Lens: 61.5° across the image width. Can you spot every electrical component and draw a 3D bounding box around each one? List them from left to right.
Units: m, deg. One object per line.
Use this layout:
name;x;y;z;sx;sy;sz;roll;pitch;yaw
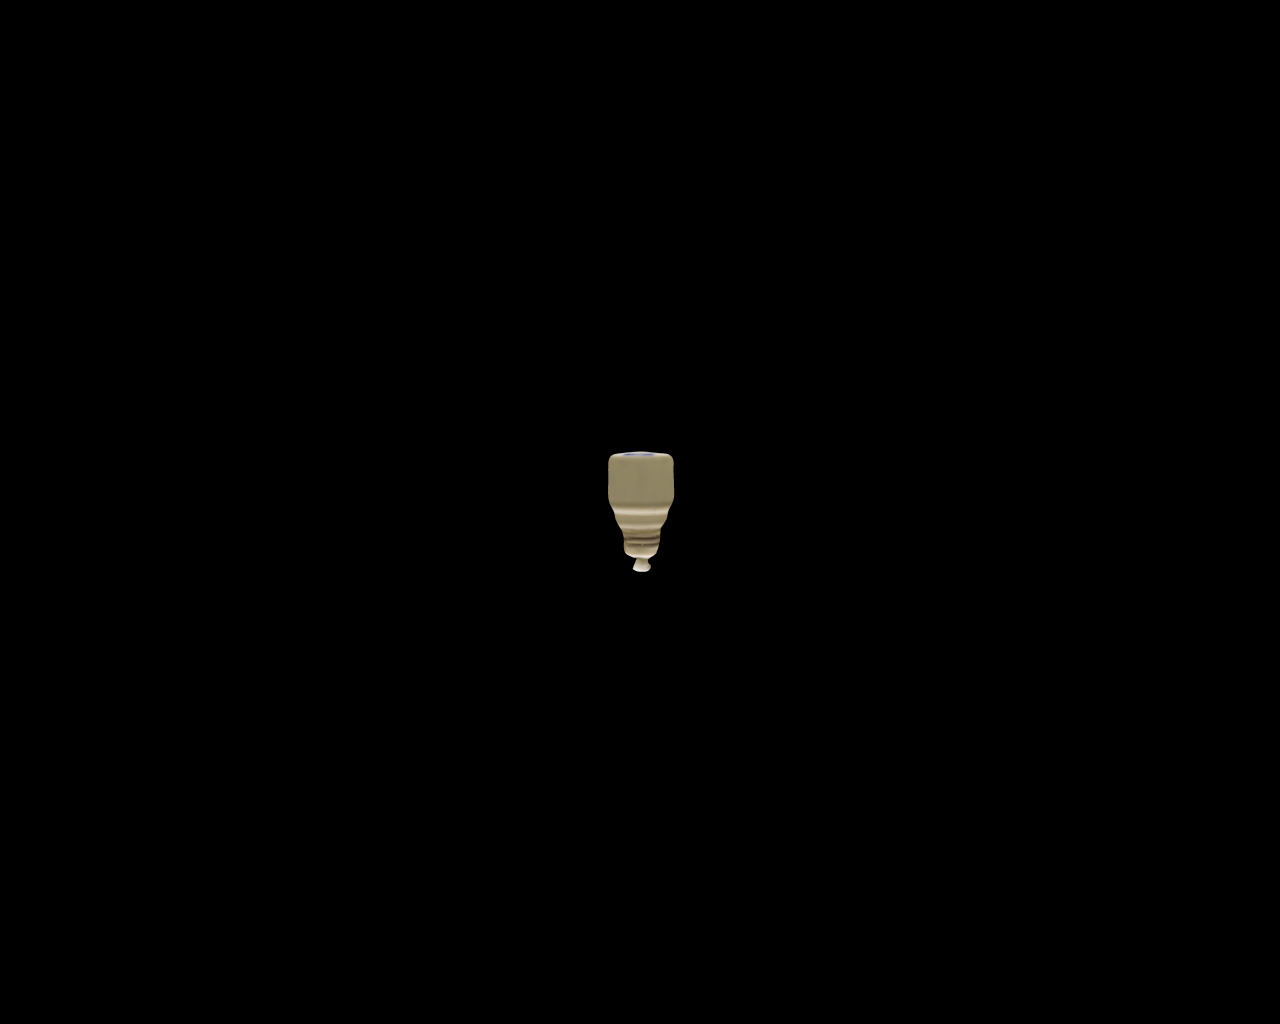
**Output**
electrical component;0.001;-0.003;0.650;0.040;0.078;0.040;0;3;0
